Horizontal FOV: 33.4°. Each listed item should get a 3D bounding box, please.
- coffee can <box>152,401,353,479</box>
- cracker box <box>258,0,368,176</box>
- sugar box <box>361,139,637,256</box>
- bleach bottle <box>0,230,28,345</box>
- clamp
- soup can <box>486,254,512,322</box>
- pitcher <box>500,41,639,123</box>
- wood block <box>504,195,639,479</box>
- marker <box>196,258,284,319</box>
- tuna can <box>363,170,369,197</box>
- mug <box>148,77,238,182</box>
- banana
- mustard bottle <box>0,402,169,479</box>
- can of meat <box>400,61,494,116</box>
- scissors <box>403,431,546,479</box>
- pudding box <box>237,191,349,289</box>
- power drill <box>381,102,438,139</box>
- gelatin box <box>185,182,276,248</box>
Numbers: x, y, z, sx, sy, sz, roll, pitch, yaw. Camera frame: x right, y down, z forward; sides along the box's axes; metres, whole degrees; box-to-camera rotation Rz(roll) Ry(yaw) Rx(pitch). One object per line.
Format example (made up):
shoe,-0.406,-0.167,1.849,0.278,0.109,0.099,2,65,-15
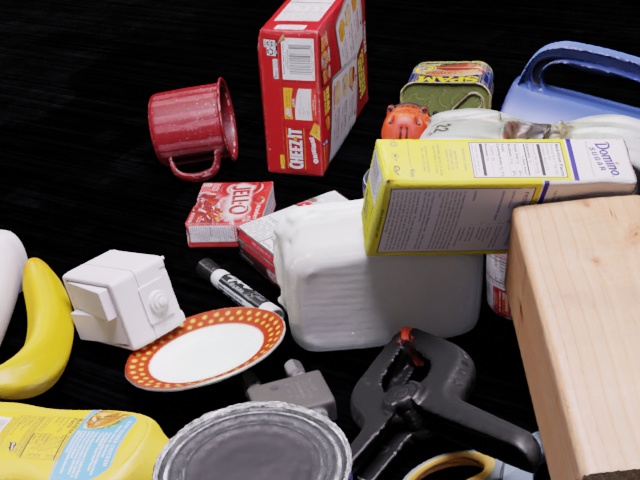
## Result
coffee can,-0.028,0.173,0.571,0.103,0.140,0.103,-4,30,2
cracker box,-0.003,-0.191,1.183,0.072,0.164,0.213,5,32,14
sugar box,0.122,-0.030,0.757,0.176,0.093,0.048,-2,57,-8
bleach bottle,-0.300,0.085,0.856,0.102,0.068,0.251,-7,32,-3
clamp,0.072,0.117,0.724,0.165,0.036,0.209,-20,21,21
soup can,0.169,0.008,0.865,0.068,0.102,0.068,-4,29,2
pitcher,0.269,-0.063,0.915,0.243,0.149,0.145,15,72,18
wood block,0.184,0.078,0.690,0.090,0.091,0.206,-5,49,0
marker,-0.072,0.044,0.929,0.020,0.020,0.121,-24,34,-29
tuna can,0.085,-0.048,1.048,0.086,0.034,0.086,-4,30,2
mug,-0.138,-0.115,1.165,0.081,0.093,0.117,-9,66,5
banana,-0.230,0.075,0.861,0.037,0.069,0.198,-40,18,16
mustard bottle,-0.161,0.152,0.715,0.192,0.058,0.096,1,25,12
can of meat,0.148,-0.168,1.226,0.102,0.057,0.083,2,28,13
scissors,0.151,0.151,0.706,0.201,0.016,0.096,-16,33,-16
pudding box,-0.006,0.001,0.974,0.113,0.039,0.090,-23,35,-24
power drill,0.158,-0.112,1.105,0.188,0.057,0.184,2,13,8
gelatin box,-0.086,-0.027,1.044,0.073,0.030,0.089,-1,30,9
